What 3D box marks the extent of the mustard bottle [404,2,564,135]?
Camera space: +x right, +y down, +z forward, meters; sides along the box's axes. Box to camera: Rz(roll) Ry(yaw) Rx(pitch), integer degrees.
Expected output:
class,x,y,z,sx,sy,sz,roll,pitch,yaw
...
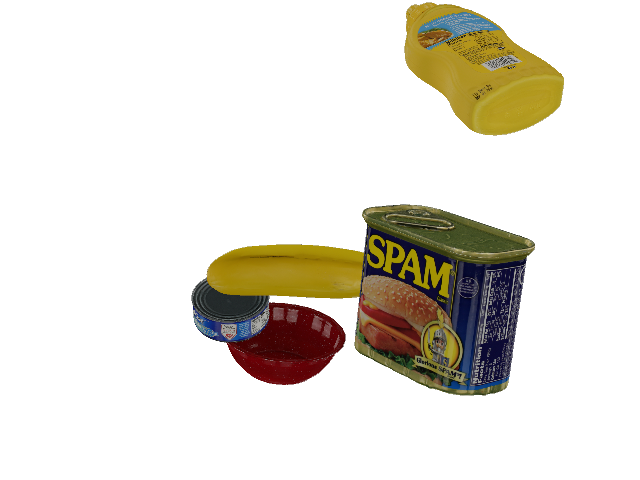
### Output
class,x,y,z,sx,sy,sz,roll,pitch,yaw
mustard bottle,0.133,-0.171,0.989,0.096,0.058,0.192,-19,44,-17

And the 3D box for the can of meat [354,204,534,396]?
class,x,y,z,sx,sy,sz,roll,pitch,yaw
can of meat,0.066,0.032,0.604,0.057,0.084,0.102,-7,19,-38

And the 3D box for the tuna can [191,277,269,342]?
class,x,y,z,sx,sy,sz,roll,pitch,yaw
tuna can,-0.099,0.073,1.180,0.086,0.034,0.086,0,37,0

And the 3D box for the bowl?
class,x,y,z,sx,sy,sz,roll,pitch,yaw
bowl,-0.050,0.138,1.363,0.162,0.055,0.162,5,22,-2

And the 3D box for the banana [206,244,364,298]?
class,x,y,z,sx,sy,sz,roll,pitch,yaw
banana,-0.023,0.027,0.799,0.198,0.037,0.069,1,-21,34
